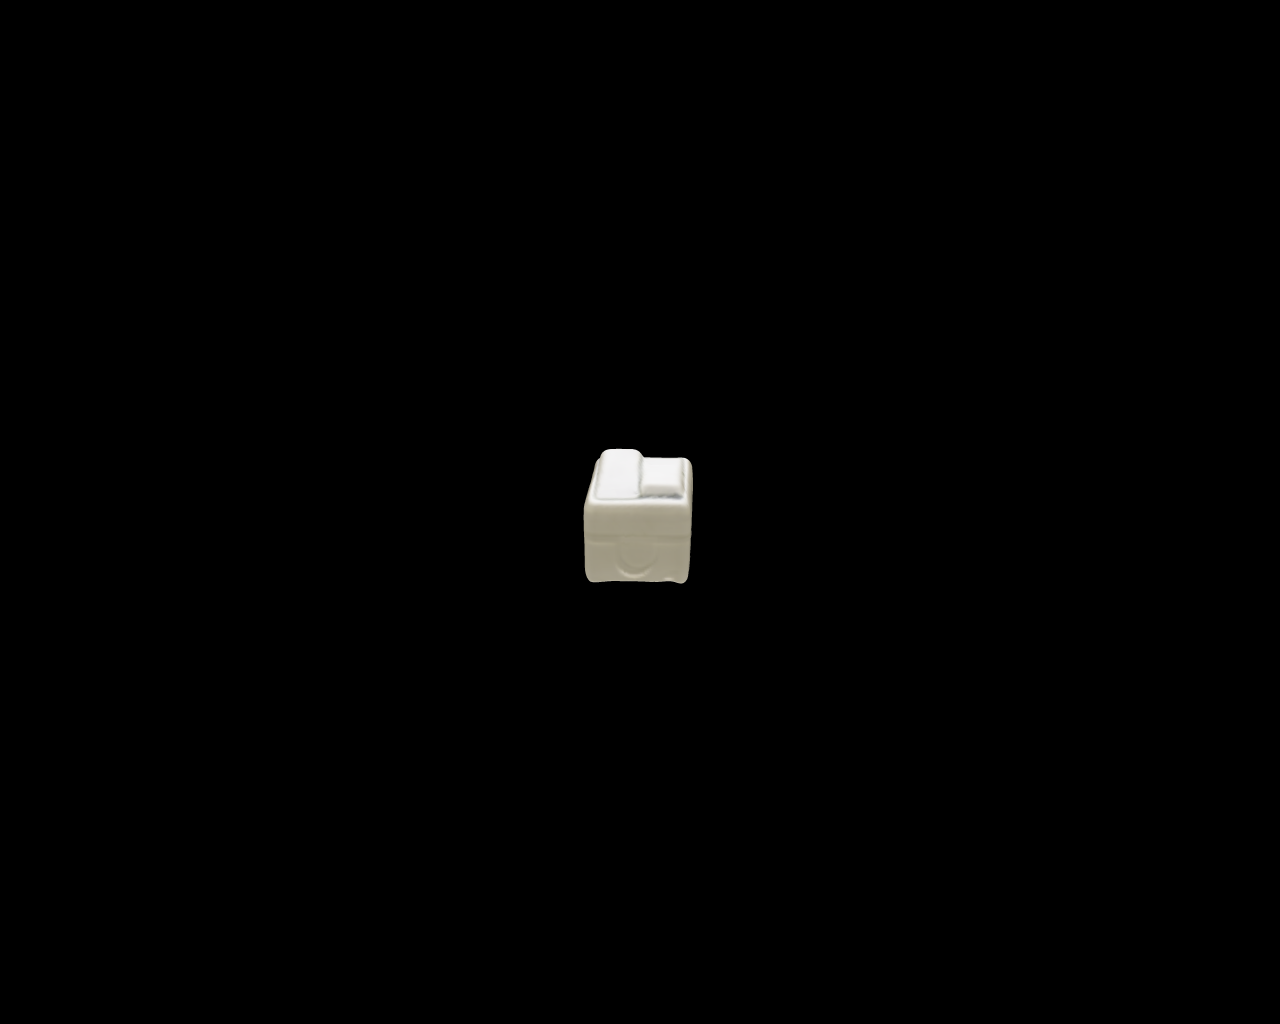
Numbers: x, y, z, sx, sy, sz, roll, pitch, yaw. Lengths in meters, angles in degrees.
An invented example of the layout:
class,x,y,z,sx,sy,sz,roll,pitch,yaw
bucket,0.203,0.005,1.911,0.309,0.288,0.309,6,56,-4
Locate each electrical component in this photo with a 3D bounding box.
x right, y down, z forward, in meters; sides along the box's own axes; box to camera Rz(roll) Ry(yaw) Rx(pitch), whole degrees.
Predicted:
class,x,y,z,sx,sy,sz,roll,pitch,yaw
electrical component,0.001,-0.003,0.650,0.062,0.061,0.096,1,24,3
